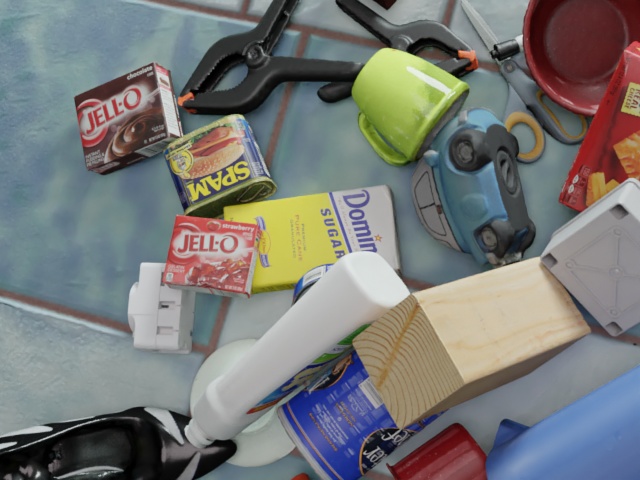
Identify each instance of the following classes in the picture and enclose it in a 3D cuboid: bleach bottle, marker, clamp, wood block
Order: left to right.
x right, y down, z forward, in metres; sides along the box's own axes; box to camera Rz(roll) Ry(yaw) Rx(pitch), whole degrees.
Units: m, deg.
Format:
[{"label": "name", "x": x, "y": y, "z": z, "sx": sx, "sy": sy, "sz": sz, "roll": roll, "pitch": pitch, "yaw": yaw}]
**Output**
[{"label": "clamp", "x": -0.056, "y": -0.189, "z": 1.145, "sx": 0.210, "sy": 0.036, "sz": 0.165, "roll": -35, "pitch": 64, "yaw": 9}, {"label": "bleach bottle", "x": -0.032, "y": 0.114, "z": 1.017, "sx": 0.251, "sy": 0.102, "sz": 0.068, "roll": -43, "pitch": 74, "yaw": 20}, {"label": "clamp", "x": 0.082, "y": -0.207, "z": 1.134, "sx": 0.171, "sy": 0.039, "sz": 0.120, "roll": 0, "pitch": 84, "yaw": 13}, {"label": "wood block", "x": 0.141, "y": 0.088, "z": 0.966, "sx": 0.091, "sy": 0.205, "sz": 0.090, "roll": -43, "pitch": 69, "yaw": 40}, {"label": "marker", "x": 0.233, "y": -0.213, "z": 1.105, "sx": 0.121, "sy": 0.020, "sz": 0.020, "roll": -21, "pitch": 75, "yaw": -3}]

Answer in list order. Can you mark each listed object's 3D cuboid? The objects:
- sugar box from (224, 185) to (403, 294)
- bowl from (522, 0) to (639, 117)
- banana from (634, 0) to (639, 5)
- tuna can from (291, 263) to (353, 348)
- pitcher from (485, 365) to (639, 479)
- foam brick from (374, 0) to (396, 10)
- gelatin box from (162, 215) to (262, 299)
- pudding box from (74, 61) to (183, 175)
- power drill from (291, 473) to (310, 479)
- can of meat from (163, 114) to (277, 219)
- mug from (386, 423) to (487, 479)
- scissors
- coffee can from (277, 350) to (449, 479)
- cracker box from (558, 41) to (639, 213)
[{"label": "sugar box", "x": -0.007, "y": 0.001, "z": 1.103, "sx": 0.176, "sy": 0.048, "sz": 0.093, "roll": -9, "pitch": 77, "yaw": 11}, {"label": "bowl", "x": 0.275, "y": -0.204, "z": 1.070, "sx": 0.162, "sy": 0.055, "sz": 0.162, "roll": -1, "pitch": 97, "yaw": -4}, {"label": "banana", "x": 0.367, "y": -0.249, "z": 1.086, "sx": 0.198, "sy": 0.037, "sz": 0.069, "roll": 32, "pitch": 87, "yaw": 16}, {"label": "tuna can", "x": 0.014, "y": 0.067, "z": 1.068, "sx": 0.086, "sy": 0.033, "sz": 0.086, "roll": 1, "pitch": 118, "yaw": 3}, {"label": "pitcher", "x": 0.279, "y": 0.189, "z": 0.919, "sx": 0.243, "sy": 0.145, "sz": 0.149, "roll": -39, "pitch": 106, "yaw": 25}, {"label": "foam brick", "x": 0.057, "y": -0.296, "z": 1.151, "sx": 0.078, "sy": 0.053, "sz": 0.051, "roll": 39, "pitch": 88, "yaw": 17}, {"label": "gelatin box", "x": -0.109, "y": 0.016, "z": 1.077, "sx": 0.089, "sy": 0.030, "sz": 0.073, "roll": 7, "pitch": 75, "yaw": 11}, {"label": "pudding box", "x": -0.209, "y": -0.131, "z": 1.165, "sx": 0.114, "sy": 0.039, "sz": 0.090, "roll": -18, "pitch": 75, "yaw": 20}, {"label": "power drill", "x": 0.019, "y": 0.318, "z": 1.023, "sx": 0.184, "sy": 0.057, "sz": 0.188, "roll": -44, "pitch": 74, "yaw": 0}, {"label": "can of meat", "x": -0.108, "y": -0.074, "z": 1.135, "sx": 0.102, "sy": 0.057, "sz": 0.084, "roll": -23, "pitch": 72, "yaw": 6}, {"label": "mug", "x": 0.128, "y": 0.237, "z": 1.005, "sx": 0.081, "sy": 0.093, "sz": 0.117, "roll": -35, "pitch": 80, "yaw": -3}, {"label": "scissors", "x": 0.190, "y": -0.159, "z": 1.114, "sx": 0.096, "sy": 0.016, "sz": 0.202, "roll": -46, "pitch": 73, "yaw": -1}, {"label": "coffee can", "x": 0.044, "y": 0.161, "z": 1.029, "sx": 0.140, "sy": 0.102, "sz": 0.103, "roll": -38, "pitch": 74, "yaw": 1}, {"label": "cracker box", "x": 0.353, "y": -0.067, "z": 0.996, "sx": 0.214, "sy": 0.072, "sz": 0.164, "roll": 27, "pitch": 117, "yaw": 16}]
